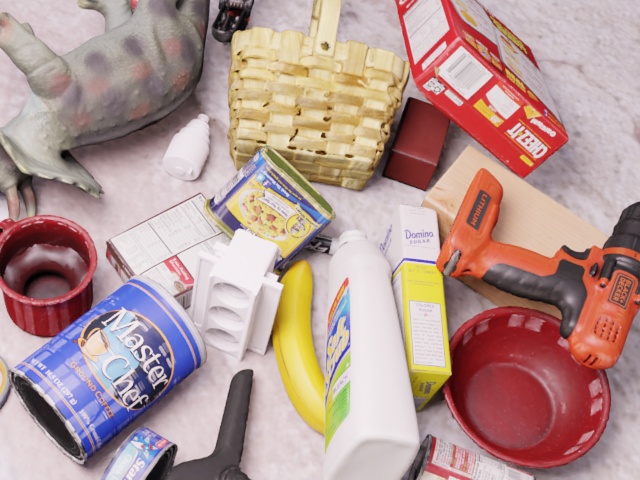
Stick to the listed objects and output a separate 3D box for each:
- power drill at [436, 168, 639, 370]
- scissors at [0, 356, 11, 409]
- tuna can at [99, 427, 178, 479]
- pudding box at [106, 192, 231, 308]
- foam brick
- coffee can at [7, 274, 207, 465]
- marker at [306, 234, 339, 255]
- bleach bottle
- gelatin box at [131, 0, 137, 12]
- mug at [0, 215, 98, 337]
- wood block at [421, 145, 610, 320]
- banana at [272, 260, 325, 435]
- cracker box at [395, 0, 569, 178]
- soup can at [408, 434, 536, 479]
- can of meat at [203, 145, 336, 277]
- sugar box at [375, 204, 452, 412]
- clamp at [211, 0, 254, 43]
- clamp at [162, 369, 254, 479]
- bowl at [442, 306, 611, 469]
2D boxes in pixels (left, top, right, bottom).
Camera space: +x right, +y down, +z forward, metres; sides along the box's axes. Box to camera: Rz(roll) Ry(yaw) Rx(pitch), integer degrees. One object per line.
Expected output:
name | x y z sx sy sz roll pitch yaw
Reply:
power drill | 0.215 0.007 0.984 0.188 0.057 0.184 25 58 6
scissors | -0.291 0.177 0.924 0.096 0.016 0.202 -25 66 -23
tuna can | -0.156 0.201 0.893 0.034 0.086 0.086 28 58 10
pudding box | -0.138 0.016 1.037 0.113 0.039 0.090 -28 66 -26
foam brick | 0.104 -0.103 1.143 0.051 0.053 0.078 18 59 1
coffee can | -0.184 0.111 0.932 0.103 0.103 0.140 42 62 16
marker | -0.007 0.001 1.080 0.121 0.020 0.020 14 58 -1
bleach bottle | 0.036 0.096 0.964 0.068 0.103 0.251 11 45 -16
gelatin box | -0.179 -0.263 1.179 0.030 0.073 0.089 31 59 9
mug | -0.259 0.029 0.981 0.117 0.082 0.093 43 61 16
wood block | 0.201 0.012 1.068 0.206 0.090 0.090 35 59 12
banana | -0.011 0.107 1.007 0.069 0.037 0.198 0 58 -38
cracker box | 0.162 -0.182 1.110 0.164 0.072 0.213 36 26 -24
soup can | 0.131 0.221 0.941 0.102 0.069 0.068 21 58 3
can of meat | -0.047 -0.029 1.030 0.102 0.057 0.084 43 103 -14
sugar box | 0.085 0.064 1.013 0.048 0.093 0.176 9 58 -12
clamp | -0.092 -0.248 1.143 0.039 0.171 0.120 19 79 1
clamp | -0.077 0.204 0.913 0.209 0.036 0.165 -24 62 -39
bowl | 0.186 0.145 1.003 0.162 0.055 0.162 4 58 -7
